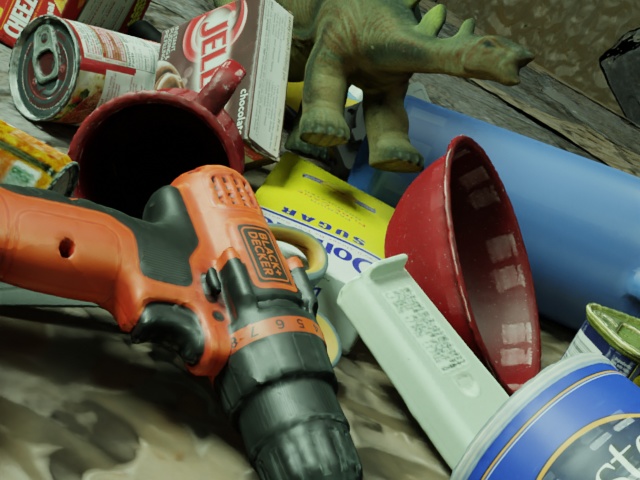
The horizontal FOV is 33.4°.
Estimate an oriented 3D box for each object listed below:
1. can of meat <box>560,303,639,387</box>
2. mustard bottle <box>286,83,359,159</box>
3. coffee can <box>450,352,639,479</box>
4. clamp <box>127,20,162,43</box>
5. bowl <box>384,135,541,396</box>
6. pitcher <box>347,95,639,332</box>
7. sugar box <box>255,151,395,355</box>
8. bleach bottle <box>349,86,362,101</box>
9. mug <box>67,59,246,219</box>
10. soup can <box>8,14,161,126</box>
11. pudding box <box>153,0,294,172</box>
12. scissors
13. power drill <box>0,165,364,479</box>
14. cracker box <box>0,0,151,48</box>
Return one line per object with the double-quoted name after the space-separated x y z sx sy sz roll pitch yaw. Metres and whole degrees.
0.176 0.093 0.608 0.102 0.084 0.057 19 20 -27 "can of meat"
0.003 -0.122 0.967 0.192 0.058 0.096 46 9 30 "mustard bottle"
0.132 0.127 0.424 0.102 0.103 0.140 6 28 -49 "coffee can"
-0.085 -0.125 0.900 0.120 0.039 0.172 7 33 -39 "clamp"
0.081 0.022 0.636 0.162 0.055 0.162 43 39 -50 "bowl"
0.144 -0.020 0.816 0.242 0.149 0.145 22 61 -10 "pitcher"
-0.004 0.001 0.663 0.093 0.048 0.176 28 17 -2 "sugar box"
0.018 -0.170 1.135 0.102 0.068 0.251 17 19 -31 "bleach bottle"
-0.078 -0.050 0.588 0.093 0.117 0.081 33 13 -6 "mug"
-0.146 -0.107 0.716 0.069 0.068 0.102 40 21 32 "soup can"
-0.065 -0.095 0.684 0.039 0.090 0.113 28 57 -46 "pudding box"
-0.066 0.040 0.502 0.201 0.016 0.096 -16 71 -41 "scissors"
-0.080 0.033 0.422 0.187 0.057 0.184 11 39 -38 "power drill"
-0.182 -0.241 0.874 0.072 0.164 0.213 30 18 0 "cracker box"
